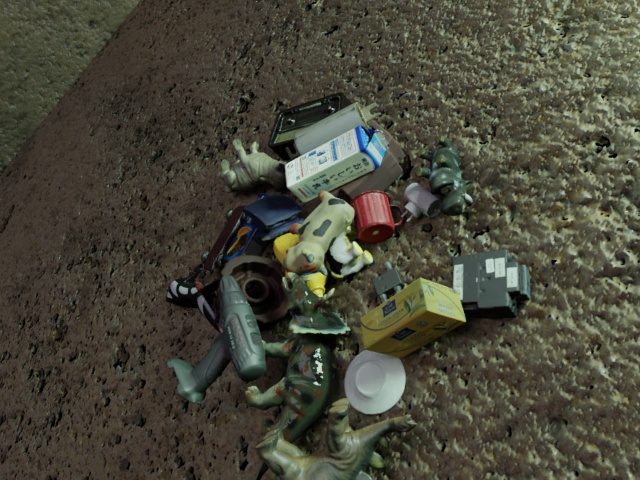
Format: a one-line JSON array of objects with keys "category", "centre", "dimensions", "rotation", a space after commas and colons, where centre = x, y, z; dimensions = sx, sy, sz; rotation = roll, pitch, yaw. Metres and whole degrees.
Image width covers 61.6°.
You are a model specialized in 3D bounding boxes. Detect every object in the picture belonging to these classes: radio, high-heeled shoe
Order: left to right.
[{"category": "high-heeled shoe", "centre": [-0.316, 0.175, 1.346], "dimensions": [0.145, 0.086, 0.249], "rotation": [-46, 45, 13]}, {"category": "radio", "centre": [-0.020, -0.301, 1.430], "dimensions": [0.230, 0.073, 0.131], "rotation": [-7, 59, 32]}]

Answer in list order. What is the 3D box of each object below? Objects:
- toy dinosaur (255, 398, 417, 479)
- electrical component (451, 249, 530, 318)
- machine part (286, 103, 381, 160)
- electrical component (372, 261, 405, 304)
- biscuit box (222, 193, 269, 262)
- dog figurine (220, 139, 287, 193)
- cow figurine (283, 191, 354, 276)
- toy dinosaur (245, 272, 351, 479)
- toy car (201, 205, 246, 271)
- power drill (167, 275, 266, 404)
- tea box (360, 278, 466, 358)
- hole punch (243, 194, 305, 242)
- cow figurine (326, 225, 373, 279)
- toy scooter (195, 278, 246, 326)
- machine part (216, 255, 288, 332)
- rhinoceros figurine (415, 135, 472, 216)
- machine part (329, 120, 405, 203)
[{"category": "toy dinosaur", "centre": [-0.034, 0.419, 0.921], "dimensions": [0.471, 0.105, 0.198], "rotation": [-31, 78, 15]}, {"category": "electrical component", "centre": [0.306, 0.081, 0.969], "dimensions": [0.134, 0.058, 0.115], "rotation": [-7, 61, 32]}, {"category": "machine part", "centre": [0.029, -0.246, 1.243], "dimensions": [0.243, 0.079, 0.079], "rotation": [-24, 51, 22]}, {"category": "electrical component", "centre": [0.139, 0.090, 1.107], "dimensions": [0.063, 0.021, 0.094], "rotation": [-30, 50, 17]}, {"category": "biscuit box", "centre": [-0.164, -0.019, 1.365], "dimensions": [0.063, 0.059, 0.202], "rotation": [19, 74, 41]}, {"category": "dog figurine", "centre": [-0.168, -0.162, 1.444], "dimensions": [0.191, 0.121, 0.172], "rotation": [42, 125, 27]}, {"category": "cow figurine", "centre": [-0.002, -0.003, 1.127], "dimensions": [0.195, 0.085, 0.127], "rotation": [-50, 37, -10]}, {"category": "toy dinosaur", "centre": [-0.036, 0.274, 1.060], "dimensions": [0.192, 0.131, 0.405], "rotation": [-14, 62, 29]}, {"category": "toy car", "centre": [-0.240, -0.003, 1.414], "dimensions": [0.089, 0.053, 0.202], "rotation": [6, 62, 43]}, {"category": "power drill", "centre": [-0.209, 0.211, 1.084], "dimensions": [0.207, 0.086, 0.232], "rotation": [-40, 53, 7]}, {"category": "tea box", "centre": [0.163, 0.144, 0.967], "dimensions": [0.169, 0.098, 0.068], "rotation": [-43, 41, 41]}, {"category": "hole punch", "centre": [-0.110, -0.057, 1.287], "dimensions": [0.142, 0.092, 0.116], "rotation": [-25, 14, -31]}, {"category": "cow figurine", "centre": [0.043, 0.006, 1.201], "dimensions": [0.098, 0.068, 0.167], "rotation": [-39, 46, 17]}, {"category": "toy scooter", "centre": [-0.219, 0.136, 1.252], "dimensions": [0.135, 0.075, 0.184], "rotation": [-6, 64, -13]}, {"category": "machine part", "centre": [-0.148, 0.118, 1.206], "dimensions": [0.056, 0.179, 0.179], "rotation": [118, 156, -53]}, {"category": "rhinoceros figurine", "centre": [0.258, -0.129, 1.107], "dimensions": [0.073, 0.112, 0.190], "rotation": [-35, 33, 34]}, {"category": "machine part", "centre": [0.083, -0.182, 1.274], "dimensions": [0.201, 0.087, 0.201], "rotation": [-45, 46, 6]}]
